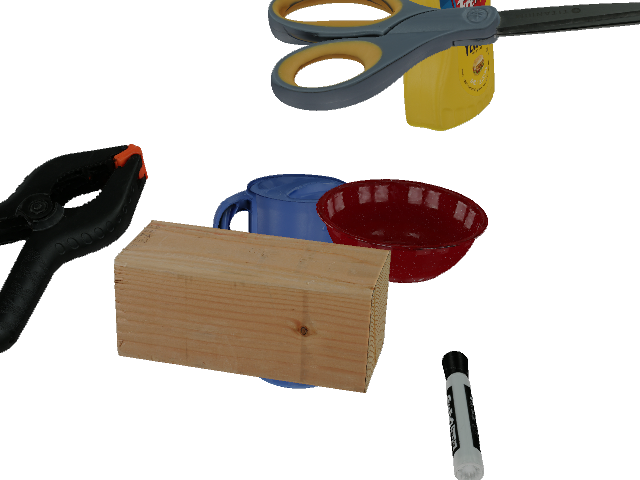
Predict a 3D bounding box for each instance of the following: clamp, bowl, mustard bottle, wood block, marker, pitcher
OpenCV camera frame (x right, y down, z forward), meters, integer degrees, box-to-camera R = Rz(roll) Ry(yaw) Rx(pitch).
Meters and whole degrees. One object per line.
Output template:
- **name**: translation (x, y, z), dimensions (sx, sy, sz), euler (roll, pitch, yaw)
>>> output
- **clamp**: translation (-0.190, -0.012, 0.690), dimensions (0.120, 0.039, 0.171), euler (32, 55, 18)
- **bowl**: translation (0.075, -0.004, 1.010), dimensions (0.162, 0.055, 0.162), euler (3, 24, -1)
- **mustard bottle**: translation (0.096, -0.187, 0.812), dimensions (0.058, 0.191, 0.096), euler (16, 38, 34)
- **wood block**: translation (-0.054, 0.051, 0.869), dimensions (0.206, 0.091, 0.090), euler (8, 24, 11)
- **marker**: translation (0.096, 0.116, 0.725), dimensions (0.020, 0.020, 0.121), euler (0, 32, 2)
- **pitcher**: translation (-0.035, 0.048, 1.267), dimensions (0.149, 0.243, 0.144), euler (11, 18, 23)

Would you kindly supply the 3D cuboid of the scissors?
- **scissors**: translation (0.063, -0.090, 0.505), dimensions (0.202, 0.096, 0.016), euler (10, -38, 20)
